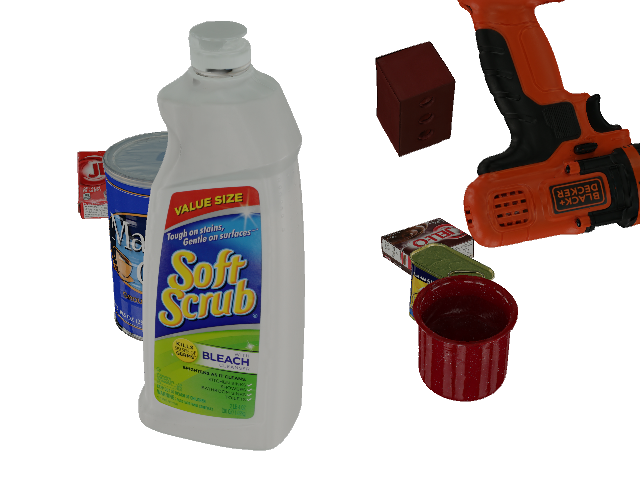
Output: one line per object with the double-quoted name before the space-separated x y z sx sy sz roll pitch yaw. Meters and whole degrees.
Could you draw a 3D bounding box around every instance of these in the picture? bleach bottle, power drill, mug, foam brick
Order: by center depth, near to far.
"bleach bottle" -0.059 0.000 0.601 0.103 0.251 0.068 10 32 15
"power drill" 0.169 -0.099 0.680 0.184 0.187 0.057 -12 -1 -4
"foam brick" 0.081 -0.122 0.918 0.053 0.051 0.078 -20 -32 -8
"mug" 0.129 0.084 0.980 0.093 0.081 0.117 -5 39 -2

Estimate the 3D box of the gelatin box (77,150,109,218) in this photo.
"gelatin box" -0.205 -0.059 1.098 0.089 0.073 0.030 -2 -41 -11

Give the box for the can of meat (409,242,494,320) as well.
"can of meat" 0.152 0.063 1.257 0.057 0.084 0.102 -24 38 -36

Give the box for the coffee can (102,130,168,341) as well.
"coffee can" -0.116 -0.003 0.843 0.103 0.140 0.103 1 27 -1

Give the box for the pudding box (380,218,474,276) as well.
"pudding box" 0.161 0.010 1.607 0.113 0.039 0.090 -20 29 -23
